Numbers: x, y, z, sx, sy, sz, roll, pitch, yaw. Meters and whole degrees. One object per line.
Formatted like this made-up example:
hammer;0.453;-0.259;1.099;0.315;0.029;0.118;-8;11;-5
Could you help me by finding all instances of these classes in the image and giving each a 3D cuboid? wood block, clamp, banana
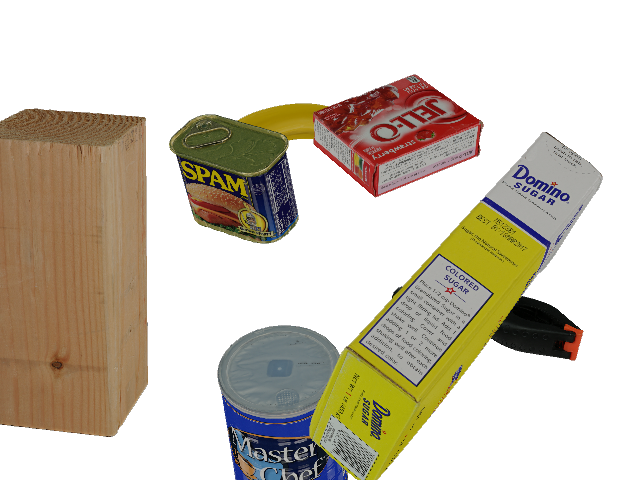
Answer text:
wood block;-0.175;0.020;0.742;0.091;0.206;0.090;5;19;6
clamp;0.164;0.062;0.994;0.172;0.039;0.120;21;32;21
banana;-0.035;-0.111;1.105;0.197;0.037;0.070;-9;47;-31

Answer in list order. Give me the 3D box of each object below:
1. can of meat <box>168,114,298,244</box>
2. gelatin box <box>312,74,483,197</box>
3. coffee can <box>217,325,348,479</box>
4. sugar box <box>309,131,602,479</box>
can of meat;-0.071;-0.051;0.910;0.102;0.084;0.057;18;49;28
gelatin box;0.051;-0.072;0.707;0.089;0.030;0.073;-23;45;-24
coffee can;-0.030;0.158;0.916;0.103;0.140;0.103;-3;38;2
sugar box;0.068;0.031;0.521;0.176;0.048;0.093;-42;-17;-33
